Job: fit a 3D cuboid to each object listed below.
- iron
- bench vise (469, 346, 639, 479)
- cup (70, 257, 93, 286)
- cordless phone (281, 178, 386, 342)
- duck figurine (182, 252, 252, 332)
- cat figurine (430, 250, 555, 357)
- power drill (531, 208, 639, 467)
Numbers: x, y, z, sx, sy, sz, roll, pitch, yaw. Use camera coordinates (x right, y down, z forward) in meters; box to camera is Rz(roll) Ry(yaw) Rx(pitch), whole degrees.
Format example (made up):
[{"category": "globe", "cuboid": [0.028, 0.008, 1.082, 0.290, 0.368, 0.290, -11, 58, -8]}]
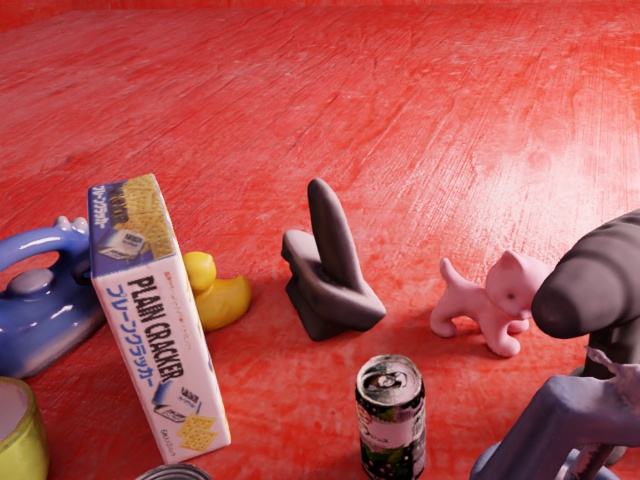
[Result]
[{"category": "iron", "cuboid": [-0.326, 0.047, 0.659, 0.118, 0.142, 0.259, 14, 38, 29]}, {"category": "bench vise", "cuboid": [0.110, 0.164, 0.327, 0.207, 0.220, 0.121, -13, 33, -10]}, {"category": "cup", "cuboid": [-0.224, 0.048, 0.681, 0.118, 0.095, 0.091, -21, 35, -21]}, {"category": "cordless phone", "cuboid": [0.006, 0.002, 0.628, 0.094, 0.185, 0.147, -18, 35, -17]}, {"category": "duck figurine", "cuboid": [-0.134, 0.053, 0.667, 0.104, 0.086, 0.077, -12, 33, -8]}, {"category": "cat figurine", "cuboid": [0.179, 0.051, 0.584, 0.127, 0.118, 0.067, 13, 38, 28]}, {"category": "power drill", "cuboid": [0.230, 0.074, 0.455, 0.230, 0.209, 0.075, -32, 41, -34]}]
